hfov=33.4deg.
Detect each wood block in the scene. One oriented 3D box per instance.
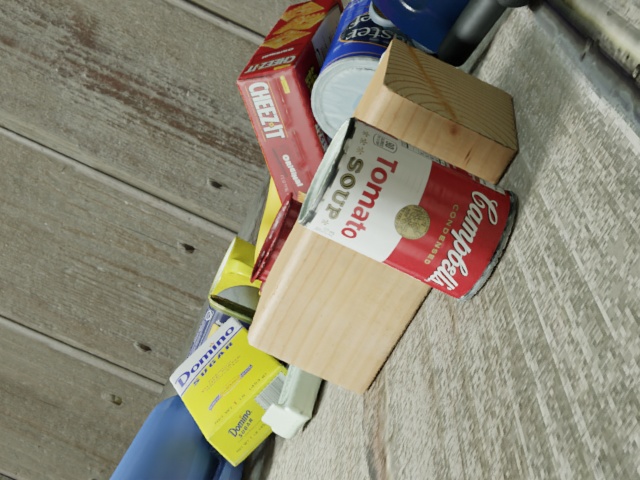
[{"bbox_3d":[0.037,-0.012,0.702,0.090,0.090,0.206,-75,12,-60],"label":"wood block"}]

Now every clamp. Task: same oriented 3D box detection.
[{"bbox_3d":[0.142,-0.200,0.777,0.210,0.036,0.164,-107,41,-79],"label":"clamp"}]

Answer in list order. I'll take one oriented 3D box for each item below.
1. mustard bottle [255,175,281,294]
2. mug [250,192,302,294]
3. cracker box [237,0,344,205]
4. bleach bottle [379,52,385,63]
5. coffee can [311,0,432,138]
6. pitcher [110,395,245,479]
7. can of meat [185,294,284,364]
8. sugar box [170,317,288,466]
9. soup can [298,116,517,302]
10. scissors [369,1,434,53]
[{"bbox_3d":[-0.034,-0.006,1.222,0.096,0.058,0.191,29,-109,-63],"label":"mustard bottle"},{"bbox_3d":[-0.015,0.023,0.999,0.093,0.081,0.117,-77,13,-58],"label":"mug"},{"bbox_3d":[-0.006,-0.143,1.123,0.213,0.072,0.164,-66,-39,-56],"label":"cracker box"},{"bbox_3d":[0.038,-0.029,0.871,0.102,0.068,0.251,-126,59,-82],"label":"bleach bottle"},{"bbox_3d":[0.055,-0.168,1.044,0.140,0.102,0.103,-73,10,-48],"label":"coffee can"},{"bbox_3d":[-0.137,0.244,1.025,0.242,0.149,0.145,-74,-16,-67],"label":"pitcher"},{"bbox_3d":[-0.085,0.117,1.132,0.057,0.102,0.084,-130,63,-82],"label":"can of meat"},{"bbox_3d":[-0.081,0.136,1.001,0.093,0.048,0.176,-44,23,-7],"label":"sugar box"},{"bbox_3d":[0.047,-0.017,0.589,0.068,0.102,0.068,-63,7,14],"label":"soup can"},{"bbox_3d":[0.105,-0.254,1.044,0.016,0.096,0.201,105,180,-50],"label":"scissors"}]
